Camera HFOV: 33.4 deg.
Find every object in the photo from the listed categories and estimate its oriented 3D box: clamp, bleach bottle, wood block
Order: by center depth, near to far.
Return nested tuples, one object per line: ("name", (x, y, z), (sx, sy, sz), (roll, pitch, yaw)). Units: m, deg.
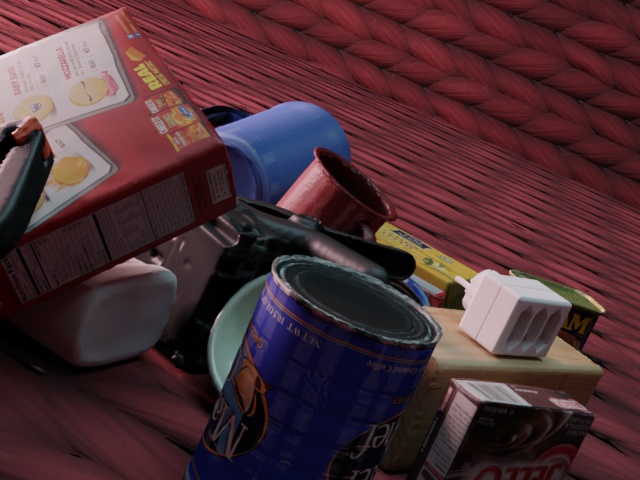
("clamp", (-0.237, 0.001, 0.582), (0.165, 0.036, 0.209), (25, 59, 24))
("bleach bottle", (-0.228, 0.002, 0.754), (0.251, 0.068, 0.102), (27, 15, 24))
("wood block", (0.110, 0.111, 0.814), (0.205, 0.091, 0.090), (9, 21, -44))
("clamp", (-0.005, 0.001, 0.831), (0.172, 0.039, 0.120), (25, 6, 21))

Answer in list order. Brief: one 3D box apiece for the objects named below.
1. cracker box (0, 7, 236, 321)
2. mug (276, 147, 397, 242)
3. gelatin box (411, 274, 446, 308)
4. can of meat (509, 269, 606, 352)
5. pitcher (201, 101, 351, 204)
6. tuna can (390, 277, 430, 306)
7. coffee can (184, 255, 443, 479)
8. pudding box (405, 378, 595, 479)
("cracker box", (-0.183, -0.045, 0.682), (0.213, 0.072, 0.164), (-27, 53, -14))
("mug", (0.011, -0.013, 0.921), (0.093, 0.082, 0.117), (25, 24, -42))
("gelatin box", (0.059, 0.060, 0.952), (0.089, 0.073, 0.030), (31, 17, 25))
("can of meat", (0.222, 0.087, 1.078), (0.102, 0.084, 0.057), (18, 16, -20))
("pitcher", (-0.072, -0.081, 1.153), (0.149, 0.145, 0.242), (-9, 8, 21))
("tuna can", (0.050, 0.067, 0.889), (0.086, 0.086, 0.033), (26, 13, 10))
("coffee can", (-0.005, 0.093, 0.607), (0.102, 0.140, 0.103), (22, 15, -6))
("pudding box", (0.122, 0.143, 0.721), (0.113, 0.090, 0.039), (13, 16, -32))
